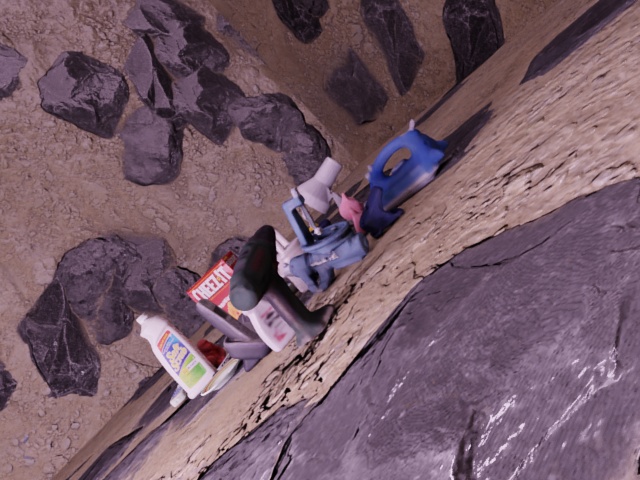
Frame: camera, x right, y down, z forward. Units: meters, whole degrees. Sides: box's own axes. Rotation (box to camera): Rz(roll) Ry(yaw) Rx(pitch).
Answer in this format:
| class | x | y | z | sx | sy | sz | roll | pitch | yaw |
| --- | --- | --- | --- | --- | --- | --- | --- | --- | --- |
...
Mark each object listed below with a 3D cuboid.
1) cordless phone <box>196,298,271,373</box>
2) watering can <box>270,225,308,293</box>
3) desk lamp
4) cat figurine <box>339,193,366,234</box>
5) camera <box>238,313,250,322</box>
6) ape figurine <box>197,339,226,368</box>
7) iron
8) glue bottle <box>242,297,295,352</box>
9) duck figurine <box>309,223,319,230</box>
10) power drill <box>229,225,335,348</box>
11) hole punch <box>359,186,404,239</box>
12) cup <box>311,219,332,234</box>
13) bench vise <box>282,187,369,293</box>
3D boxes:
| class | x | y | z | sx | sy | sz | roll | pitch | yaw |
| --- | --- | --- | --- | --- | --- | --- | --- | --- | --- |
| cordless phone | -0.185 | 0.182 | 1.253 | 0.094 | 0.185 | 0.147 | -43 | 6 | 5 |
| watering can | -0.083 | 0.043 | 1.509 | 0.173 | 0.194 | 0.101 | -44 | 6 | -8 |
| desk lamp | 0.053 | -0.146 | 1.829 | 0.203 | 0.213 | 0.118 | -43 | 6 | 6 |
| cat figurine | 0.091 | -0.074 | 1.527 | 0.067 | 0.118 | 0.128 | -43 | 6 | 8 |
| camera | -0.158 | 0.183 | 1.479 | 0.136 | 0.101 | 0.143 | -38 | 8 | 45 |
| ape figurine | -0.305 | 0.314 | 1.589 | 0.076 | 0.092 | 0.078 | -39 | 8 | 38 |
| iron | 0.197 | -0.181 | 1.456 | 0.258 | 0.141 | 0.119 | -40 | 7 | 31 |
| glue bottle | -0.121 | 0.142 | 1.162 | 0.078 | 0.173 | 0.037 | -47 | 7 | -31 |
| duck figurine | 0.003 | -0.021 | 1.905 | 0.077 | 0.086 | 0.105 | -41 | 7 | 25 |
| power drill | -0.074 | 0.087 | 1.061 | 0.075 | 0.208 | 0.230 | -41 | 7 | 26 |
| hole punch | 0.130 | -0.066 | 1.348 | 0.101 | 0.091 | 0.108 | -44 | 6 | 0 |
| cup | 0.015 | 0.006 | 1.596 | 0.092 | 0.095 | 0.117 | -45 | 6 | -14 |
| bench vise | -0.027 | 0.003 | 1.280 | 0.207 | 0.220 | 0.121 | -42 | 6 | 11 |
